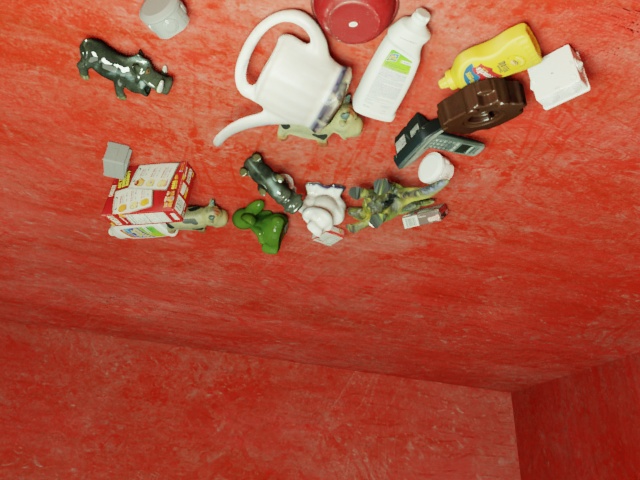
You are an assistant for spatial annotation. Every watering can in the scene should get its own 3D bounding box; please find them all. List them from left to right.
[{"bbox_3d":[-0.076,-0.291,1.052,0.223,0.106,0.340,26,128,-11],"label":"watering can"}]

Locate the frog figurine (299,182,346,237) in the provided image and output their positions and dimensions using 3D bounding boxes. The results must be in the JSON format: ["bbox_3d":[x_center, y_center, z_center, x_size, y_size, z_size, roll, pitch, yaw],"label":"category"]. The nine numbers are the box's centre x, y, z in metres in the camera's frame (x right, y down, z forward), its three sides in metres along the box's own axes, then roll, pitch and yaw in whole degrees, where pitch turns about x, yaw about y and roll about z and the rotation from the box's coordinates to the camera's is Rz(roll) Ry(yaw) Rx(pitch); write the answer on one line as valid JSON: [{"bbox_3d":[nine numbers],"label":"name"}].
[{"bbox_3d":[0.004,-0.072,1.431,0.137,0.163,0.120,17,150,-22],"label":"frog figurine"}]

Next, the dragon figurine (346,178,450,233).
[{"bbox_3d":[0.216,-0.105,1.389,0.407,0.122,0.244,-11,179,41],"label":"dragon figurine"}]
